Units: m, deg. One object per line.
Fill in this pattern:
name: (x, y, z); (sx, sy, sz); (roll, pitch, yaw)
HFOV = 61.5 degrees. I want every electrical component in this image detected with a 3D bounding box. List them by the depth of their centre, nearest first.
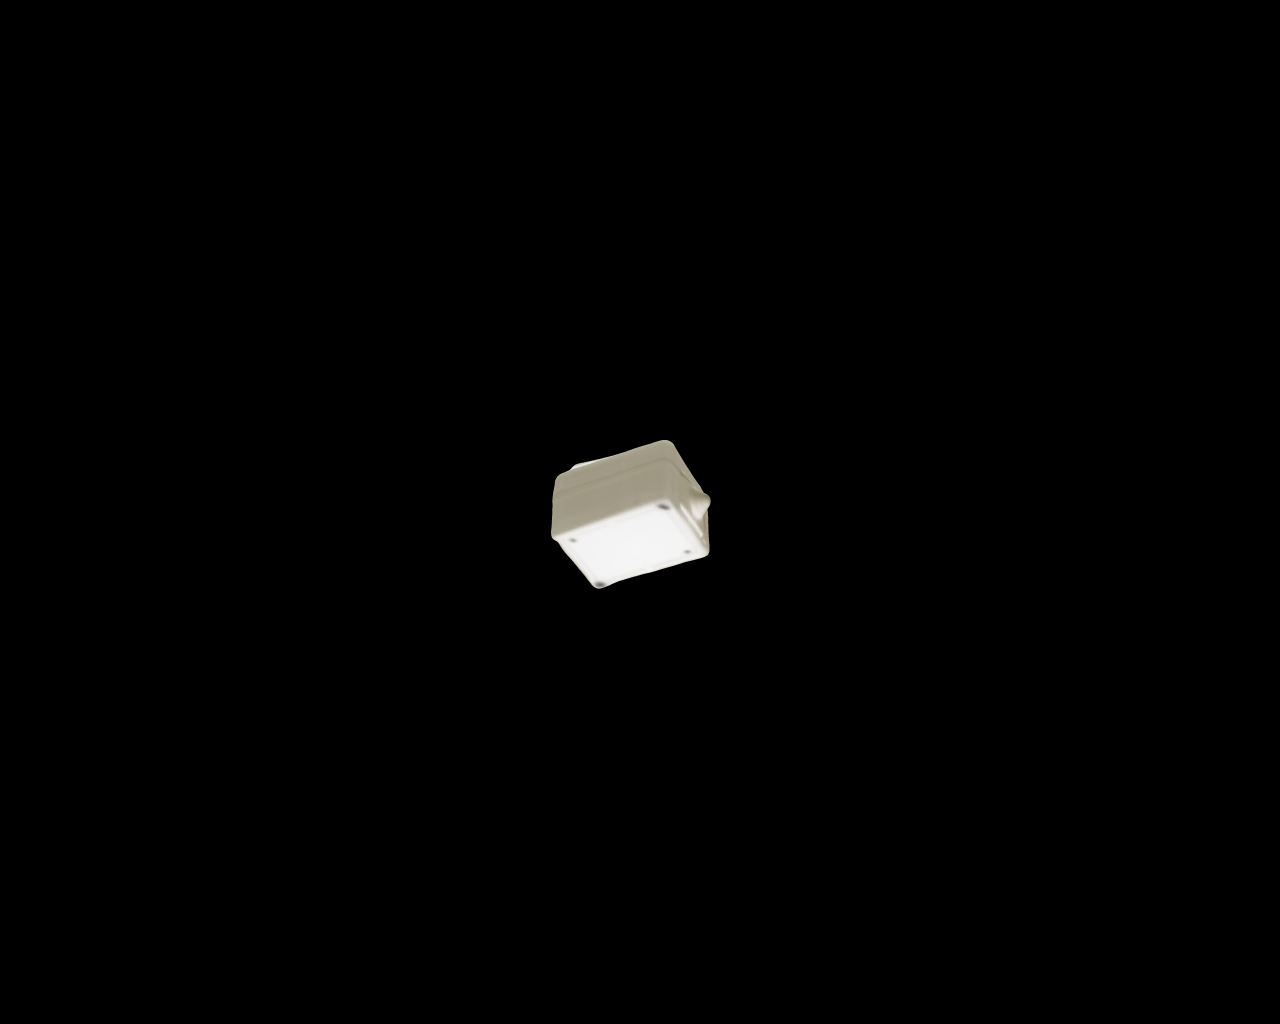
electrical component: (0.001, -0.003, 0.650); (0.096, 0.061, 0.061); (-18, -44, 19)
